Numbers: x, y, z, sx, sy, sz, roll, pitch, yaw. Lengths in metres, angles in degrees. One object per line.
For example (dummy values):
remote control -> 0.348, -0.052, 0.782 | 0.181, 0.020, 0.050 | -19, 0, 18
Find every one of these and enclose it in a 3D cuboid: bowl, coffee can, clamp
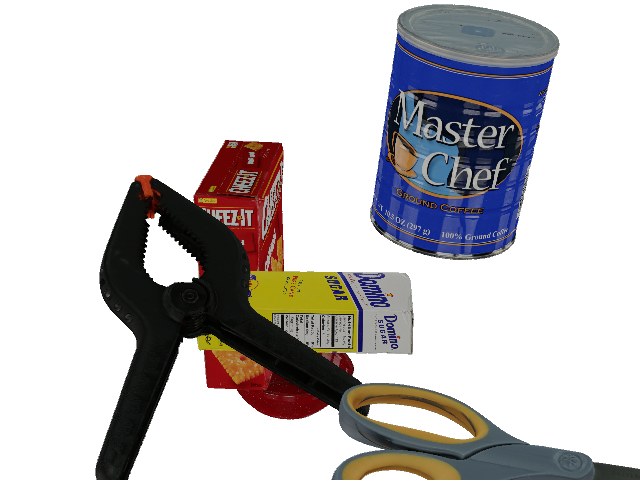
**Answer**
bowl -> -0.041, 0.174, 1.318 | 0.162, 0.055, 0.162 | 4, 22, -2
coffee can -> 0.092, -0.073, 0.705 | 0.102, 0.140, 0.103 | 5, 29, -3
clamp -> -0.070, 0.046, 0.659 | 0.164, 0.210, 0.036 | -8, -33, -15

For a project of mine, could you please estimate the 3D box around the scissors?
scissors -> 0.092, 0.107, 0.451 | 0.202, 0.016, 0.096 | 16, 33, 24

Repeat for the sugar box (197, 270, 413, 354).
sugar box -> -0.011, 0.058, 0.892 | 0.176, 0.048, 0.093 | -2, 18, 3

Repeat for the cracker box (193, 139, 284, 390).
cracker box -> -0.077, 0.022, 1.106 | 0.072, 0.214, 0.164 | 2, 24, 5
